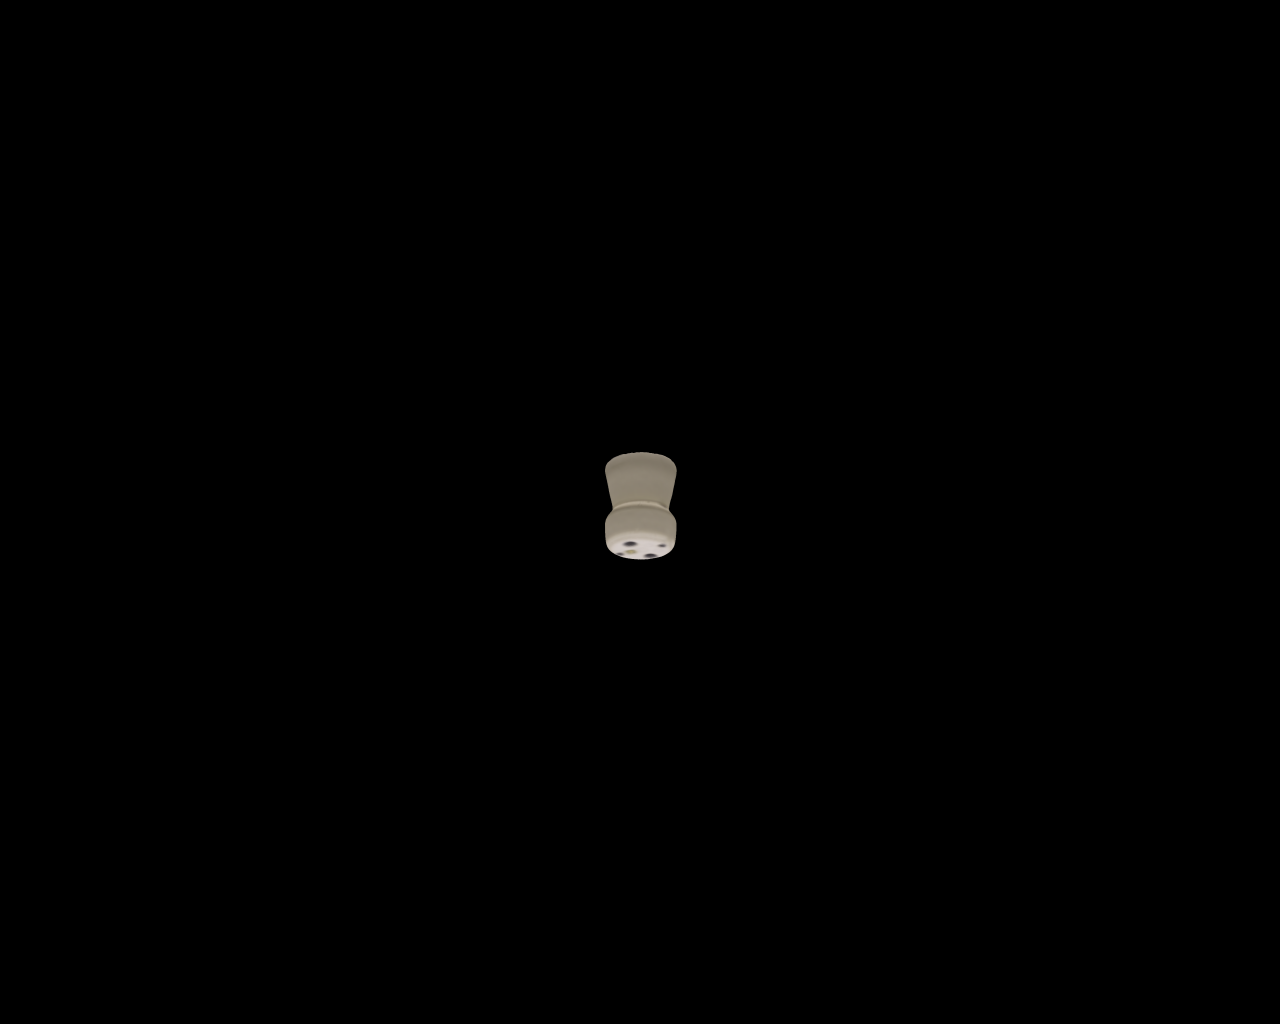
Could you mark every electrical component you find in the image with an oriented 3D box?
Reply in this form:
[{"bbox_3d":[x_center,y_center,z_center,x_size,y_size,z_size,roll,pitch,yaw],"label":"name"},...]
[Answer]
[{"bbox_3d":[0.001,-0.003,0.650,0.045,0.055,0.044,0,-22,0],"label":"electrical component"}]
